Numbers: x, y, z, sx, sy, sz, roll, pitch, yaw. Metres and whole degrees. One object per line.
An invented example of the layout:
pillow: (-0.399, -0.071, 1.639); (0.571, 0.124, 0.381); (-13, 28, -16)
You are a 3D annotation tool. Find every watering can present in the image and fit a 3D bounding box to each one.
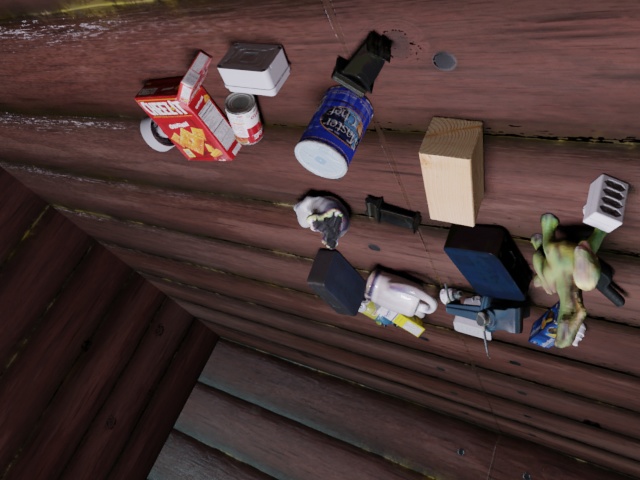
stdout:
watering can: (0.245, 0.178, 1.584); (0.225, 0.105, 0.342); (21, 166, 12)

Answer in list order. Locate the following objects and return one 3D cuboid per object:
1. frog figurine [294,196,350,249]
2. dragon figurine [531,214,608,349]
frog figurine: (0.004, -0.068, 1.345); (0.136, 0.122, 0.162); (29, -167, -27)
dragon figurine: (0.470, 0.095, 1.014); (0.122, 0.248, 0.401); (12, 152, 16)
